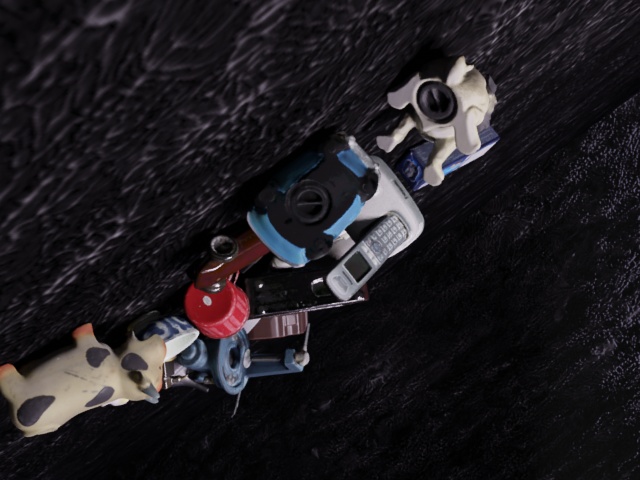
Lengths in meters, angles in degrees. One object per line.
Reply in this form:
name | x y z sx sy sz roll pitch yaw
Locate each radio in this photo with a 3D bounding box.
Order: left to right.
radio | -0.034 0.093 0.953 0.230 0.073 0.131 -8 173 -17

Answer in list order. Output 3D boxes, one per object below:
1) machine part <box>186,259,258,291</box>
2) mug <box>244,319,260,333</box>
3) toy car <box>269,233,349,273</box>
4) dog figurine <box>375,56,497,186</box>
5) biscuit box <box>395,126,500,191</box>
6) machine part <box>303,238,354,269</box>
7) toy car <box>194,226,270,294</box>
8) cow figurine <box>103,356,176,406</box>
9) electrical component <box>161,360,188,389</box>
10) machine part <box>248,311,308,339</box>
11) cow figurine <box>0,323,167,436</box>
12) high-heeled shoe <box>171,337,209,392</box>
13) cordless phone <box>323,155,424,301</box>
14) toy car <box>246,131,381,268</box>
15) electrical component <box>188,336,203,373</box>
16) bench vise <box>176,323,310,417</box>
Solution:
machine part | -0.125 0.030 0.779 0.139 0.039 0.084 -26 173 -47
mug | -0.144 0.133 1.041 0.107 0.081 0.109 -39 179 0
toy car | -0.002 -0.003 0.942 0.202 0.056 0.073 -35 169 -2
dog figurine | 0.176 -0.184 0.669 0.190 0.121 0.172 -45 178 -31
biscuit box | 0.230 -0.158 0.961 0.203 0.063 0.059 -28 167 -31
machine part | 0.019 0.022 1.056 0.243 0.079 0.079 -45 165 34
toy car | -0.089 0.000 0.714 0.202 0.053 0.089 -32 164 -37
cow figurine | -0.319 0.212 0.892 0.167 0.068 0.098 -38 162 8
electrical component | -0.282 0.219 0.960 0.078 0.102 0.045 -13 177 25
machine part | -0.111 0.194 1.241 0.179 0.056 0.179 -6 176 0
cow figurine | -0.286 0.176 0.679 0.195 0.127 0.085 -26 168 -29
high-heeled shoe | -0.245 0.196 1.109 0.249 0.145 0.086 -61 177 -22
cordless phone | 0.045 -0.016 0.750 0.184 0.146 0.089 -45 -166 -29
toy car | -0.010 -0.053 0.647 0.161 0.109 0.103 -47 -169 -1
electrical component | -0.255 0.245 1.223 0.115 0.058 0.134 -37 168 20
bench vise | -0.127 0.215 0.940 0.241 0.129 0.223 -6 145 18
